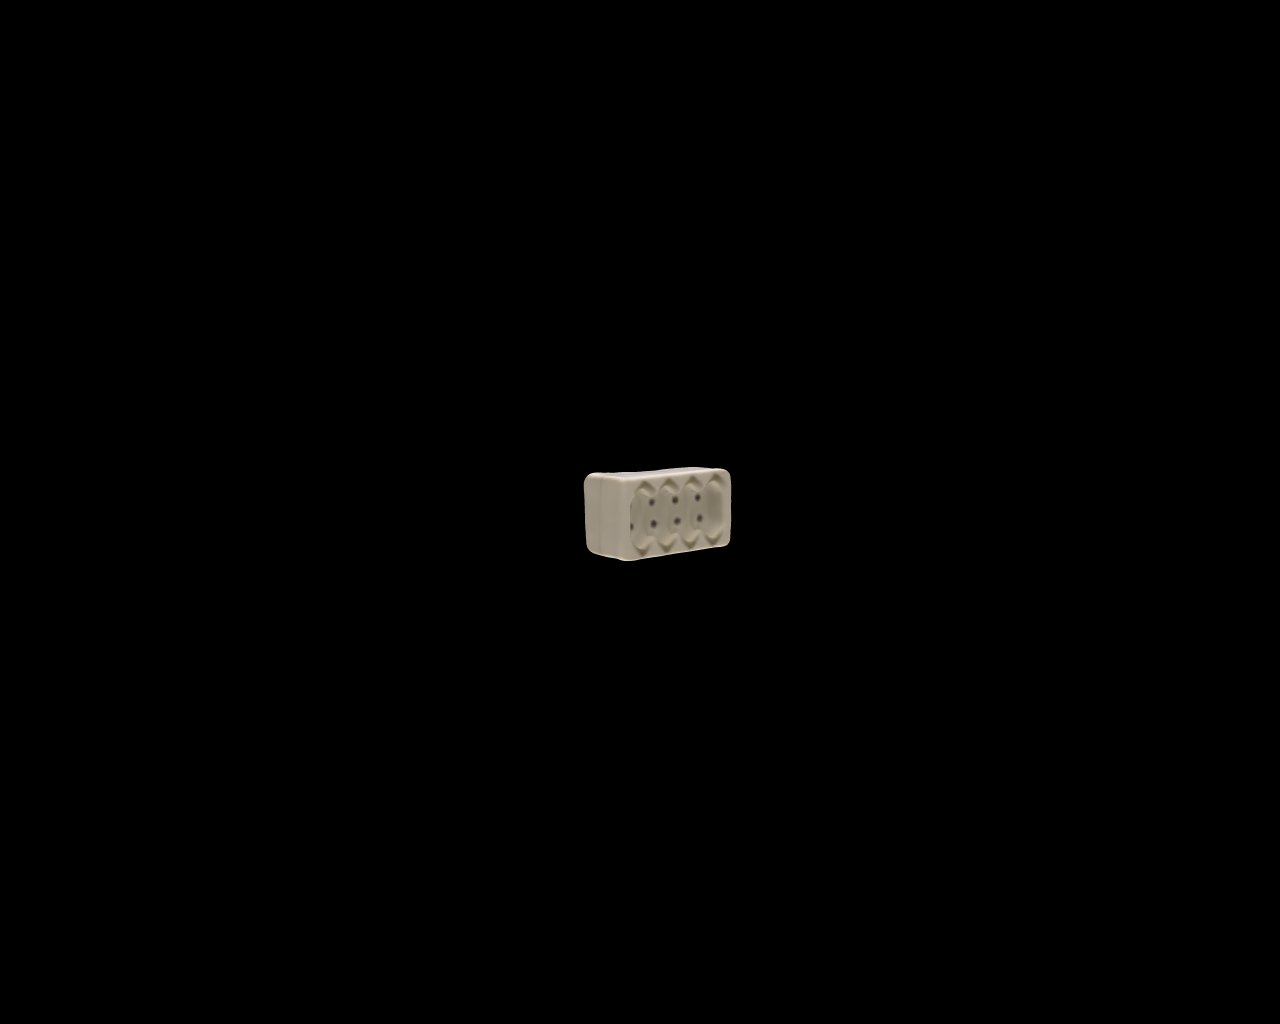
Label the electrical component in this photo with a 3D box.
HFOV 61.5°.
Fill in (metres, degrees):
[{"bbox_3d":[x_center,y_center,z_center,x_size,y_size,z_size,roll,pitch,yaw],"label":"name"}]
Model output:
[{"bbox_3d":[0.001,-0.003,0.650,0.083,0.047,0.076,-6,10,-36],"label":"electrical component"}]
